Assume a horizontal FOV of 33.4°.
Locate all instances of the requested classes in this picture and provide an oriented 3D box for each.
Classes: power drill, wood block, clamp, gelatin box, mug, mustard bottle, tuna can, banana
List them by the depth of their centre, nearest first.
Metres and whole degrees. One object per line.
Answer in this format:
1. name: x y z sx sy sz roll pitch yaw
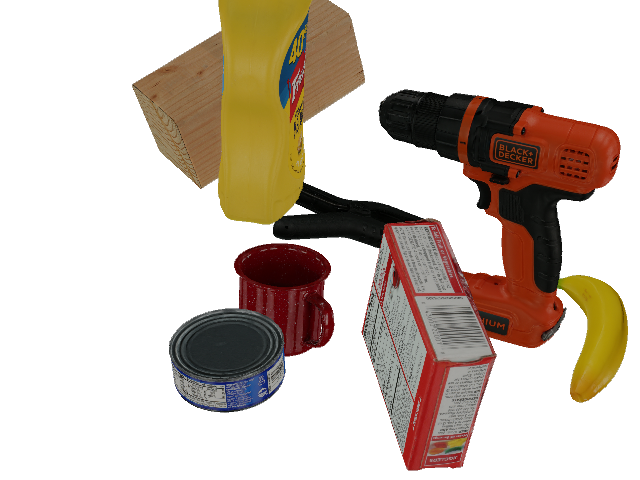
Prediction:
1. gelatin box: 0.047 0.046 0.480 0.030 0.073 0.089 -3 41 -12
2. mustard bottle: -0.036 -0.112 0.688 0.058 0.192 0.096 9 38 7
3. tuna can: -0.069 0.089 0.798 0.086 0.034 0.086 -2 32 1
4. power drill: 0.127 -0.019 0.822 0.185 0.188 0.057 17 34 26
5. banana: 0.263 0.085 1.028 0.070 0.037 0.197 -29 23 18
6. mug: -0.030 0.064 1.032 0.117 0.081 0.093 26 35 38
7. wood block: -0.068 -0.156 1.061 0.206 0.091 0.090 -35 48 -16
8. clamp: 0.035 -0.020 1.200 0.210 0.036 0.164 14 22 -5
